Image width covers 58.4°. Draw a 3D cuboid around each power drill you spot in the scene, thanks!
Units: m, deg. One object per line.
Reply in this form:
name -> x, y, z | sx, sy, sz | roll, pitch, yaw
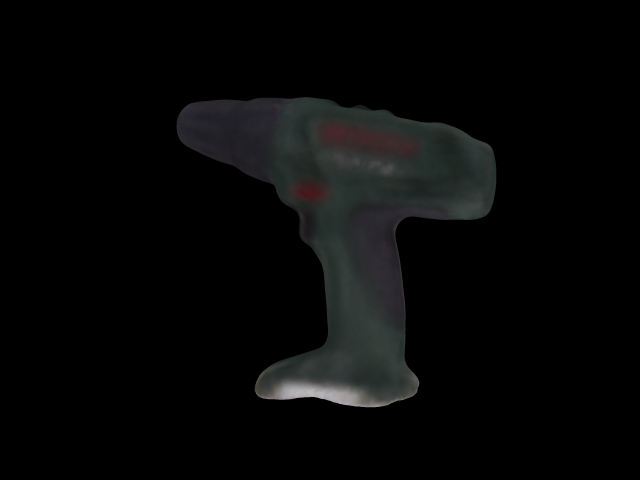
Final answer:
power drill -> 0.004, 0.001, 0.400 | 0.229, 0.208, 0.076 | 0, 0, 13
